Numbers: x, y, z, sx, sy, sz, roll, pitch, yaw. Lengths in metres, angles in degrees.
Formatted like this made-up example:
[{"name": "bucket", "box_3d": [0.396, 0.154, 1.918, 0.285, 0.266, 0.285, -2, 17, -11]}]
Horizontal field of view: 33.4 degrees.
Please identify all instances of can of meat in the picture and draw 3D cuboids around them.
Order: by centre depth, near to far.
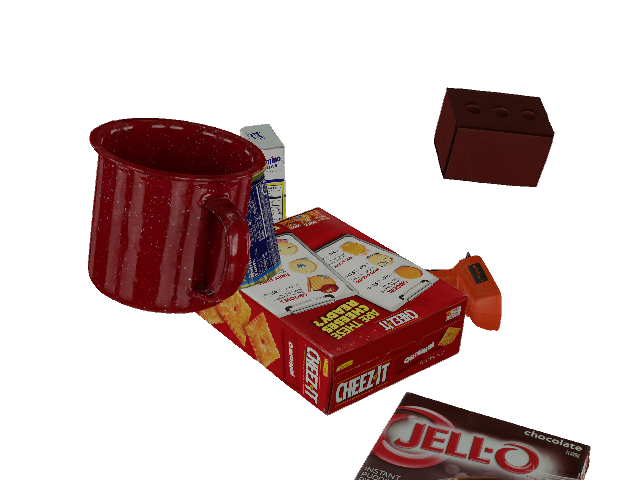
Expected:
[{"name": "can of meat", "box_3d": [-0.080, -0.016, 0.776, 0.102, 0.084, 0.057, 14, 34, 41]}]

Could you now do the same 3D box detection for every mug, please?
[{"name": "mug", "box_3d": [-0.074, -0.008, 0.568, 0.093, 0.081, 0.117, -9, 29, -39]}]

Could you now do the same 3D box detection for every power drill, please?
[{"name": "power drill", "box_3d": [0.102, 0.071, 1.188, 0.187, 0.057, 0.184, -3, 28, -5]}]

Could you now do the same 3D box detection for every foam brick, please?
[{"name": "foam brick", "box_3d": [0.132, -0.079, 0.820, 0.078, 0.051, 0.053, 5, 40, -8]}]

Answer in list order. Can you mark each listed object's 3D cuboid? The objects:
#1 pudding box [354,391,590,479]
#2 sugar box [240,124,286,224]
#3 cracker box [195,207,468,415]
[{"name": "pudding box", "box_3d": [0.082, 0.135, 0.586, 0.114, 0.039, 0.089, 16, 33, 18]}, {"name": "sugar box", "box_3d": [-0.071, -0.047, 1.328, 0.048, 0.176, 0.093, -9, 25, -12]}, {"name": "cracker box", "box_3d": [0.001, 0.058, 0.985, 0.163, 0.072, 0.214, -20, 37, -35]}]
